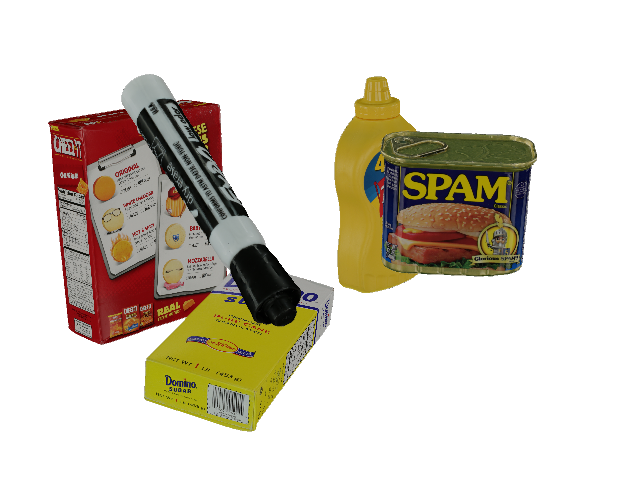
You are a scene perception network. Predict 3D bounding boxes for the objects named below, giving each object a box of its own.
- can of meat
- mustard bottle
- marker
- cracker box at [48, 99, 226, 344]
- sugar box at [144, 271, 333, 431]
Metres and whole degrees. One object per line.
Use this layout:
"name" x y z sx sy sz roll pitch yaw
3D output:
"can of meat" 0.090 -0.024 0.721 0.102 0.084 0.057 3 25 5
"mustard bottle" 0.055 -0.054 0.980 0.096 0.192 0.058 -21 26 -40
"marker" -0.041 -0.016 0.390 0.020 0.121 0.020 -24 -33 -17
"cracker box" -0.177 -0.023 1.062 0.163 0.214 0.072 -17 22 -42
"sugar box" -0.061 0.080 0.868 0.093 0.048 0.176 15 31 14
